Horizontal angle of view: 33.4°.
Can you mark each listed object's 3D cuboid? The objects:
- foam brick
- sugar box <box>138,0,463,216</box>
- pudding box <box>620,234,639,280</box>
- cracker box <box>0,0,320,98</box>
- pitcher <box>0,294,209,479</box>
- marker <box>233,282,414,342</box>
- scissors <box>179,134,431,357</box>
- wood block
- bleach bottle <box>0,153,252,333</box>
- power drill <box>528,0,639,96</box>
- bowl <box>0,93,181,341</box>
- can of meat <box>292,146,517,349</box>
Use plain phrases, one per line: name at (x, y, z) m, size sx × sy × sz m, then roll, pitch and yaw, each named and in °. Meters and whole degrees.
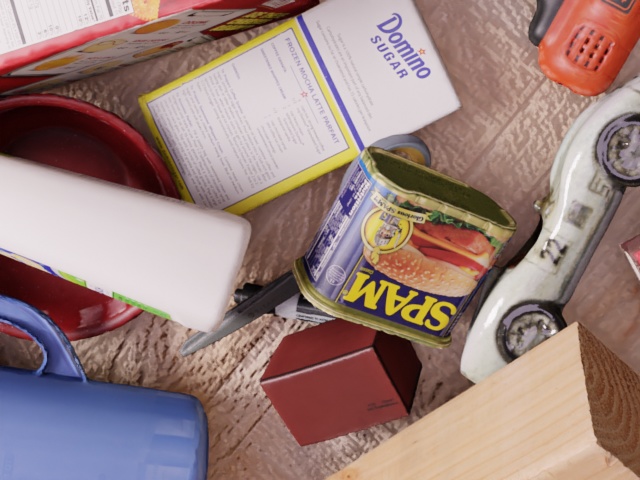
foam brick at (0.014, 0.082, 0.644) m, size 0.078 × 0.051 × 0.053 m, roll -20°, pitch 111°, yaw 23°
sugar box at (-0.012, -0.083, 0.643) m, size 0.176 × 0.048 × 0.093 m, roll -25°, pitch 94°, yaw 9°
pudding box at (0.226, 0.020, 0.584) m, size 0.090 × 0.039 × 0.113 m, roll -33°, pitch 133°, yaw 12°
cracker box at (-0.122, -0.136, 0.596) m, size 0.214 × 0.164 × 0.072 m, roll -15°, pitch 96°, yaw 12°
pitcher at (-0.192, 0.124, 0.634) m, size 0.242 × 0.145 × 0.149 m, roll 8°, pitch 132°, yaw -12°
marker at (0.005, 0.045, 0.669) m, size 0.121 × 0.020 × 0.020 m, roll 9°, pitch 99°, yaw 10°
scissors at (-0.004, 0.001, 0.634) m, size 0.201 × 0.016 × 0.096 m, roll -20°, pitch 124°, yaw -1°
wood block at (0.092, 0.149, 0.591) m, size 0.090 × 0.090 × 0.206 m, roll 40°, pitch 121°, yaw -21°
bleach bottle at (-0.166, -0.018, 0.585) m, size 0.250 × 0.102 × 0.068 m, roll 18°, pitch 85°, yaw -5°
power drill at (0.124, -0.199, 0.596) m, size 0.187 × 0.057 × 0.184 m, roll 29°, pitch 101°, yaw 6°
bowl at (-0.164, -0.020, 0.659) m, size 0.162 × 0.055 × 0.162 m, roll -2°, pitch 114°, yaw -4°
can of meat at (0.049, 0.004, 0.605) m, size 0.102 × 0.057 × 0.084 m, roll 20°, pitch 113°, yaw -24°
